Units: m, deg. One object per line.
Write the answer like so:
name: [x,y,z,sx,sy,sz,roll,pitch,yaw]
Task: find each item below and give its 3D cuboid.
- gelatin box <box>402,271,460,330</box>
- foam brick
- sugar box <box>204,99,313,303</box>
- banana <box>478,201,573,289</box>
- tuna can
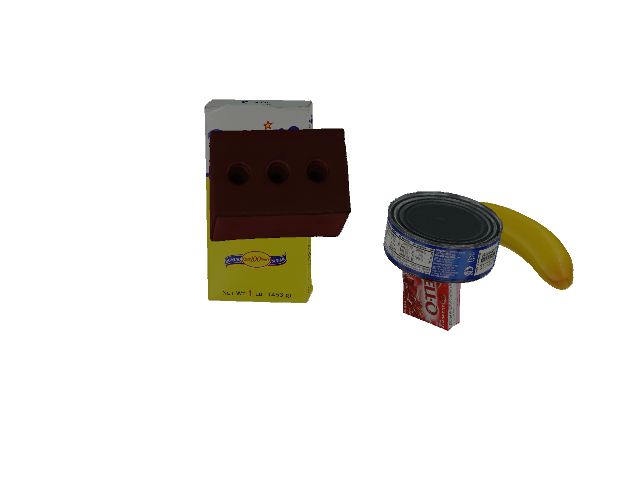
gelatin box: [0.140,0.061,1.353,0.073,0.089,0.030,21,35,38]
foam brick: [-0.026,-0.032,0.614,0.078,0.053,0.051,-3,-14,-6]
sugar box: [-0.054,-0.035,0.944,0.093,0.176,0.048,1,15,5]
banana: [0.181,-0.001,1.039,0.069,0.037,0.198,-39,38,-23]
tuna can: [0.090,-0.003,0.794,0.086,0.034,0.086,5,29,-3]
